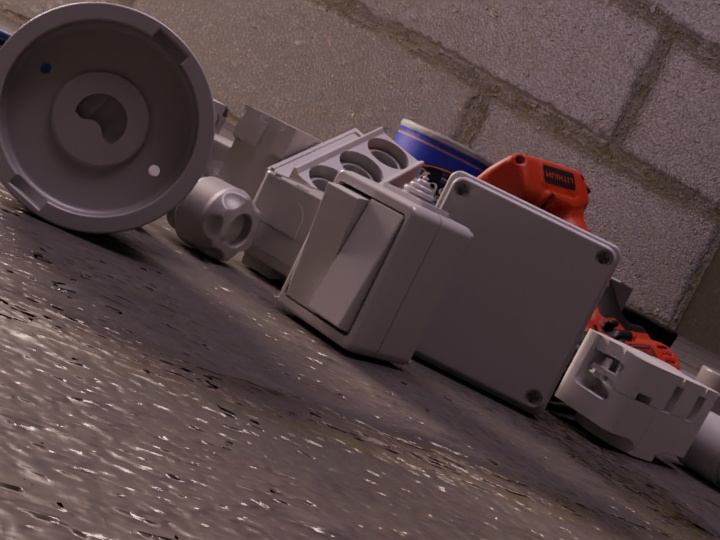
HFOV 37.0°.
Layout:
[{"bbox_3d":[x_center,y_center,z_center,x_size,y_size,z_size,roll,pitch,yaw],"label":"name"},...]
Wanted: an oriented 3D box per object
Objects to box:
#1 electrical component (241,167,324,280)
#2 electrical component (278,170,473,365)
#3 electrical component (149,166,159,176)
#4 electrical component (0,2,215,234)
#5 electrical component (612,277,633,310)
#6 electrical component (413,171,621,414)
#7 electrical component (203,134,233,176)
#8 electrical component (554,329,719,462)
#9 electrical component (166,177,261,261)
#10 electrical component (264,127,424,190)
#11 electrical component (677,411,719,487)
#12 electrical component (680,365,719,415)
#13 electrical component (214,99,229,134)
[{"bbox_3d":[-0.023,-0.016,0.675,0.062,0.061,0.096,29,7,30],"label":"electrical component"},{"bbox_3d":[0.008,-0.008,0.564,0.062,0.096,0.061,31,8,41],"label":"electrical component"},{"bbox_3d":[-0.142,-0.054,0.596,0.078,0.040,0.040,21,8,-43],"label":"electrical component"},{"bbox_3d":[-0.128,-0.074,0.533,0.108,0.108,0.060,25,0,-13],"label":"electrical component"},{"bbox_3d":[0.134,0.019,0.891,0.150,0.089,0.062,23,7,-23],"label":"electrical component"},{"bbox_3d":[0.081,0.013,0.640,0.109,0.108,0.056,26,3,3],"label":"electrical component"},{"bbox_3d":[-0.129,-0.091,0.939,0.100,0.048,0.100,27,6,9],"label":"electrical component"},{"bbox_3d":[0.171,0.081,0.672,0.089,0.055,0.050,22,8,-39],"label":"electrical component"},{"bbox_3d":[-0.093,-0.035,0.631,0.062,0.043,0.043,28,6,29],"label":"electrical component"},{"bbox_3d":[-0.012,-0.054,0.787,0.079,0.063,0.121,41,35,11],"label":"electrical component"},{"bbox_3d":[0.240,0.122,0.691,0.040,0.040,0.078,21,8,-39],"label":"electrical component"},{"bbox_3d":[0.270,0.109,0.829,0.108,0.060,0.108,25,6,-3],"label":"electrical component"},{"bbox_3d":[-0.182,-0.139,0.988,0.057,0.078,0.113,31,7,20],"label":"electrical component"}]
